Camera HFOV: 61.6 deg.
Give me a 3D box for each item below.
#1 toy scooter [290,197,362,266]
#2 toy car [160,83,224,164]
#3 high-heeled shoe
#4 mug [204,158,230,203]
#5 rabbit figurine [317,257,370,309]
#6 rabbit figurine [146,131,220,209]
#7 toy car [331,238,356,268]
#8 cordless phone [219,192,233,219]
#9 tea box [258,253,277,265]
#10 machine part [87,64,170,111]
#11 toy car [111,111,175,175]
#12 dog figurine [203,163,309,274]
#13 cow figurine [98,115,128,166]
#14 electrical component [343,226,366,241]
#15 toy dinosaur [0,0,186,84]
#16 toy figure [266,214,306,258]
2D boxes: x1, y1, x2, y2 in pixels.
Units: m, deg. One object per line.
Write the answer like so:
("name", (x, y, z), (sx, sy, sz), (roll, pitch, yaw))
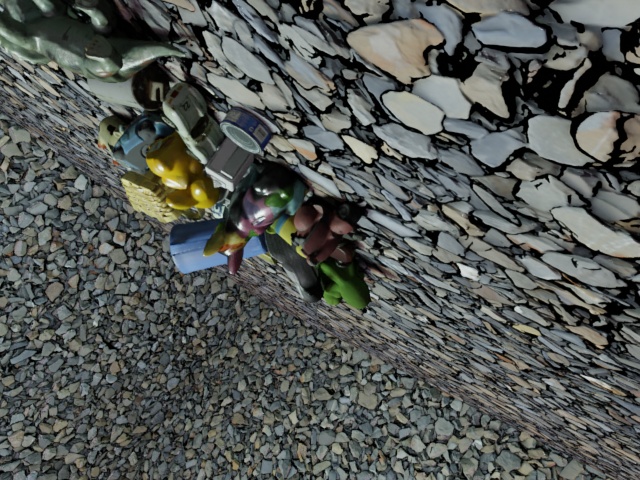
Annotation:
("toy scooter", (-0.005, -0.014, 1.043), (0.075, 0.135, 0.184), (38, 167, -29))
("toy car", (-0.225, -0.206, 0.971), (0.056, 0.073, 0.201), (28, 166, 17))
("high-heeled shoe", (-0.060, 0.041, 1.293), (0.145, 0.086, 0.248), (-54, -61, -86))
("mug", (-0.249, -0.147, 1.223), (0.107, 0.081, 0.109), (-115, 9, -71))
("rabbit figurine", (0.068, 0.095, 1.324), (0.170, 0.121, 0.158), (38, 155, 55))
("rabbit figurine", (-0.262, -0.130, 1.100), (0.173, 0.122, 0.162), (58, -172, -36))
("toy car", (-0.003, -0.004, 1.250), (0.202, 0.053, 0.089), (24, 149, 34))
("cordless phone", (-0.175, -0.104, 1.266), (0.147, 0.089, 0.184), (29, 155, 13))
("tea box", (-0.177, -0.016, 1.501), (0.170, 0.098, 0.068), (30, 166, 14))
("machine part", (-0.348, -0.282, 0.971), (0.244, 0.079, 0.079), (20, 162, 41))
("toy car", (-0.376, -0.222, 1.176), (0.109, 0.162, 0.103), (38, -149, -49))
("dog figurine", (-0.138, -0.039, 1.075), (0.108, 0.219, 0.192), (36, 167, -31))
("cow figurine", (-0.494, -0.255, 1.350), (0.195, 0.085, 0.127), (40, 133, 38))
("electrical component", (0.049, -0.024, 1.129), (0.094, 0.021, 0.063), (18, 162, 44))
("toy dinosaur", (-0.375, -0.314, 0.854), (0.405, 0.131, 0.192), (26, 179, 6))
("toy figure", (-0.060, -0.029, 1.170), (0.180, 0.089, 0.082), (40, 131, 12))
